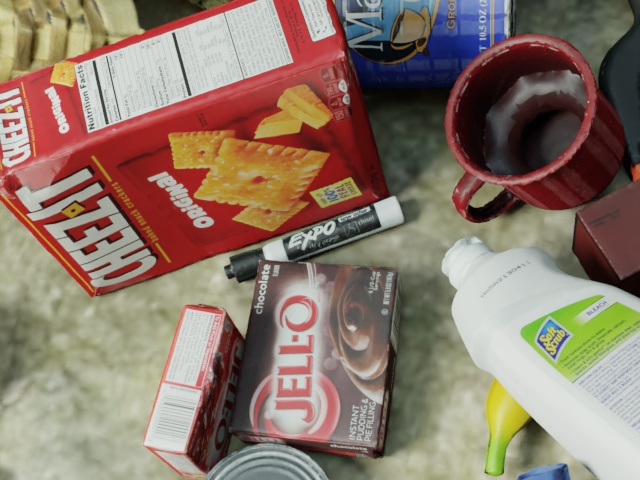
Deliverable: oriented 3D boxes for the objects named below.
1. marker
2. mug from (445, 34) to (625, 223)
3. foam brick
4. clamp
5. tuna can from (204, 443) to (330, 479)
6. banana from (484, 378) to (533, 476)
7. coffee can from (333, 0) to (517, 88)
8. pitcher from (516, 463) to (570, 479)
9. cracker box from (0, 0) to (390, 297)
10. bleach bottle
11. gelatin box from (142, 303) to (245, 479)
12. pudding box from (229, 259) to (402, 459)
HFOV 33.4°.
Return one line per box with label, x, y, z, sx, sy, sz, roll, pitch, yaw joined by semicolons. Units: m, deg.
marker;-0.005;0.001;0.691;0.121;0.020;0.020;-20;63;2
mug;0.127;-0.057;0.649;0.117;0.081;0.093;-52;56;9
foam brick;0.196;-0.003;0.633;0.078;0.051;0.053;-26;62;-1
clamp;0.230;-0.133;0.694;0.165;0.036;0.210;23;75;22
tuna can;-0.029;0.163;0.612;0.086;0.033;0.086;-5;64;10
banana;0.175;0.070;0.613;0.198;0.037;0.069;-22;77;2
coffee can;0.057;-0.151;0.703;0.140;0.103;0.103;1;66;12
pitcher;0.150;0.236;0.496;0.243;0.149;0.144;32;53;20
cracker box;-0.075;-0.053;0.651;0.213;0.164;0.072;-19;61;2
bleach bottle;0.160;0.071;0.545;0.102;0.068;0.251;-30;47;-20
gelatin box;-0.069;0.092;0.632;0.030;0.073;0.089;8;66;14
pudding box;0.000;0.071;0.646;0.090;0.039;0.113;3;66;14
